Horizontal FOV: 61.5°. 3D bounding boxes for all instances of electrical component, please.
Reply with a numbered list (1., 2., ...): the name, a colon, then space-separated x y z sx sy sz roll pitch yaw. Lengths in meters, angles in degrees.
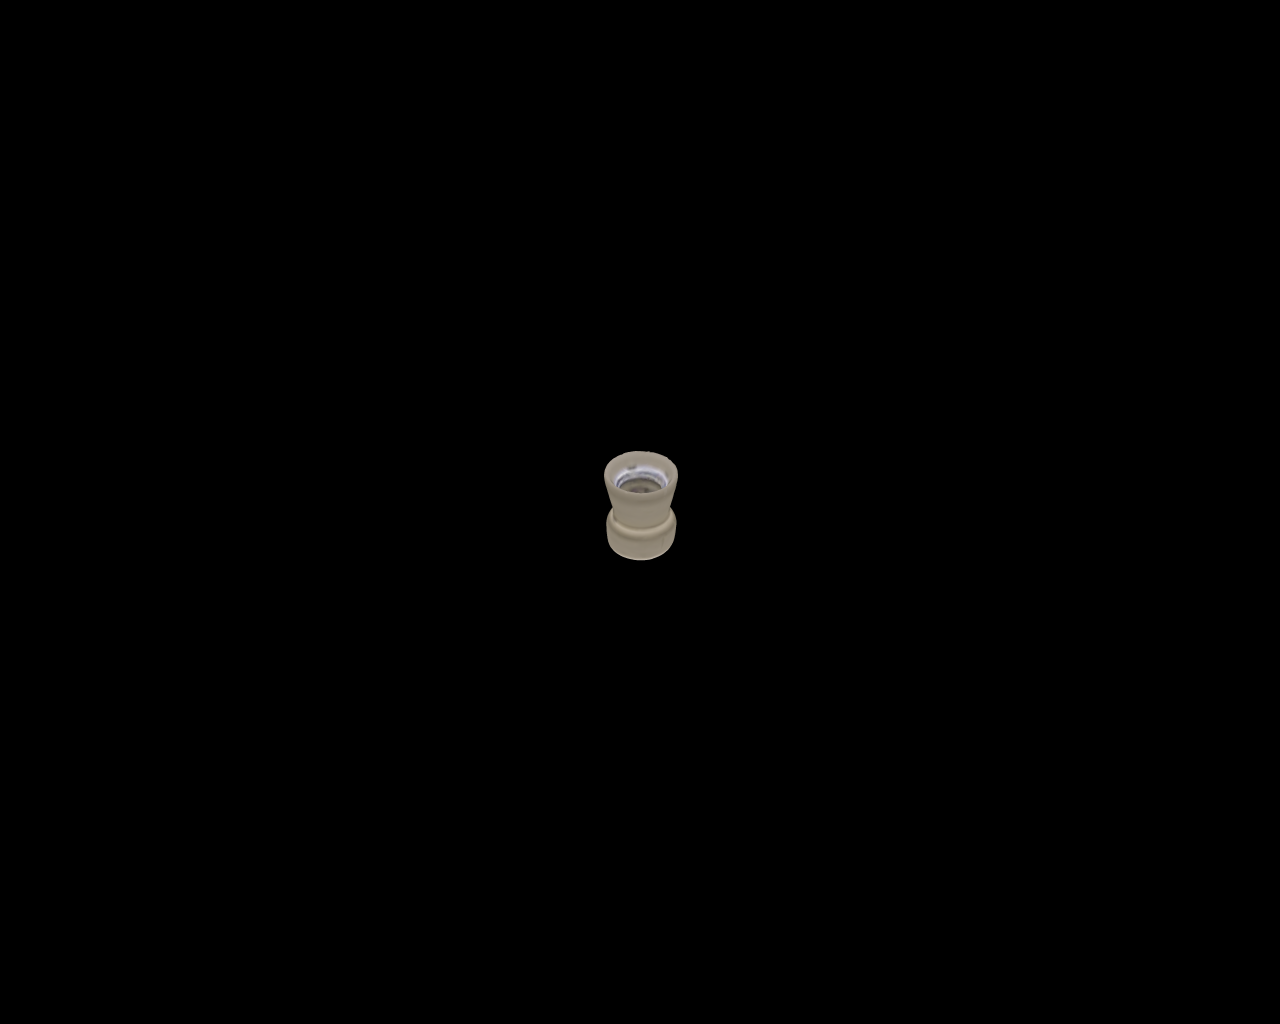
1. electrical component: 0.001 -0.003 0.650 0.045 0.055 0.045 0 38 0
